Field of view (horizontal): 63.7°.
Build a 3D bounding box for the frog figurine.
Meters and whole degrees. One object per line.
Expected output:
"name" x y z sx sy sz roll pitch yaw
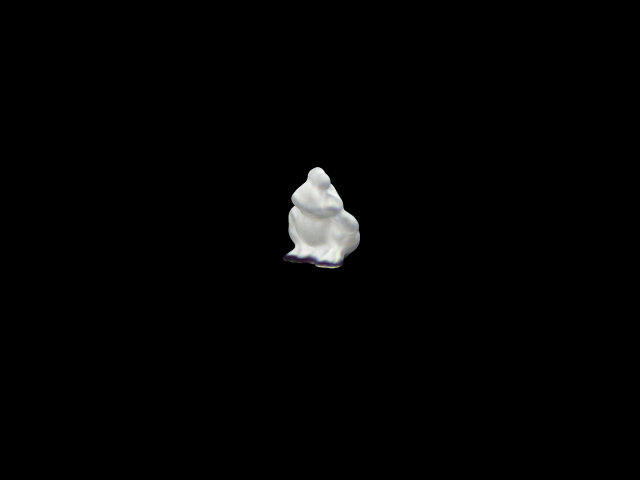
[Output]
"frog figurine" 0.003 -0.043 0.850 0.123 0.158 0.138 -9 15 -34
